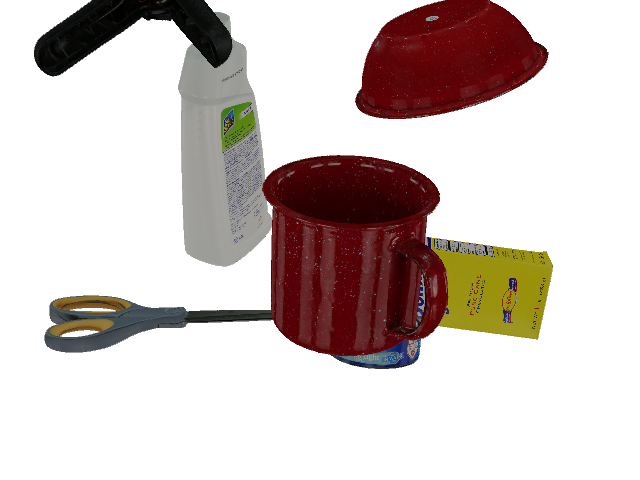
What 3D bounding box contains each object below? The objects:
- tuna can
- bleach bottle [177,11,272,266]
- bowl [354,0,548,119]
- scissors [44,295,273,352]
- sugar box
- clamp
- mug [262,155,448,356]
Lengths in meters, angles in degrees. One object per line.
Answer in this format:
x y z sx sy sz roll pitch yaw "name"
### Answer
0.048 0.085 0.958 0.086 0.034 0.086 4 14 -1 "tuna can"
-0.094 -0.102 1.036 0.068 0.251 0.102 17 38 21 "bleach bottle"
0.099 -0.156 0.868 0.162 0.055 0.162 -15 24 7 "bowl"
-0.131 0.069 0.854 0.202 0.016 0.096 4 22 14 "scissors"
0.158 0.050 1.173 0.176 0.093 0.048 6 22 0 "sugar box"
-0.097 -0.157 0.682 0.120 0.171 0.039 9 -43 11 "clamp"
0.023 0.013 0.568 0.093 0.081 0.117 -21 35 -38 "mug"
